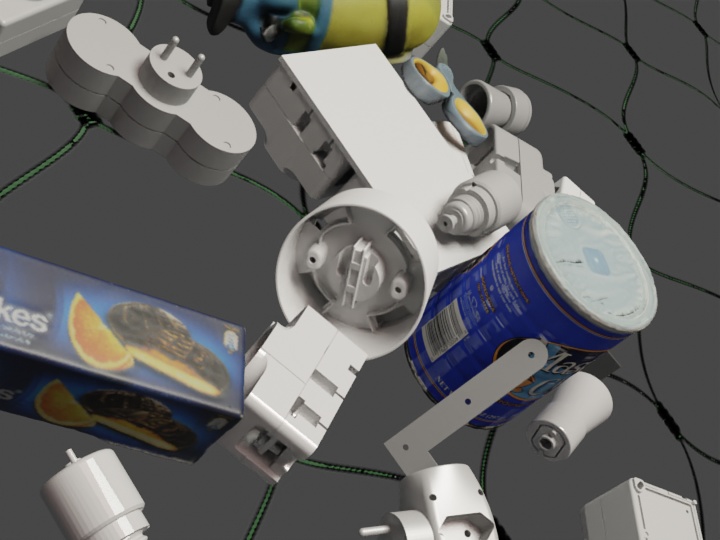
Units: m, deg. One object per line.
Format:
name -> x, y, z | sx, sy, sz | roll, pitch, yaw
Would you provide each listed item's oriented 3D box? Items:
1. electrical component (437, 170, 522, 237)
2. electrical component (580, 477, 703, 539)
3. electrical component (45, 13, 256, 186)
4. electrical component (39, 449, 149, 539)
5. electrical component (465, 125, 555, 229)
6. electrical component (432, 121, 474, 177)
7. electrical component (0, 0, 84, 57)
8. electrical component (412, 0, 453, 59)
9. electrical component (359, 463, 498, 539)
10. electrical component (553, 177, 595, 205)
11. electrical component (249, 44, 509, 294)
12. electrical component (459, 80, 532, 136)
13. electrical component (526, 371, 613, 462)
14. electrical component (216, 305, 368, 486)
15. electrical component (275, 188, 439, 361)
electrical component -> 0.078, -0.042, 0.732 | 0.040, 0.040, 0.078 | 53, 40, 9
electrical component -> 0.187, 0.187, 0.715 | 0.062, 0.061, 0.096 | 23, 45, -25
electrical component -> -0.126, -0.119, 0.690 | 0.138, 0.074, 0.052 | 33, 41, -15
electrical component -> -0.121, 0.123, 0.517 | 0.040, 0.040, 0.078 | -21, 73, -48
electrical component -> 0.117, -0.063, 0.871 | 0.059, 0.054, 0.095 | 26, 44, -22
electrical component -> 0.067, -0.072, 0.842 | 0.043, 0.043, 0.081 | 9, 52, -36
electrical component -> -0.209, -0.181, 0.668 | 0.047, 0.076, 0.083 | 45, 39, -2
electrical component -> 0.040, -0.228, 0.936 | 0.062, 0.061, 0.096 | 27, 43, -21
electrical component -> 0.036, 0.157, 0.623 | 0.079, 0.043, 0.077 | 0, 62, -28
electrical component -> 0.175, -0.019, 0.890 | 0.076, 0.047, 0.083 | 39, 40, -16
electrical component -> 0.013, -0.069, 0.780 | 0.105, 0.060, 0.186 | -20, 72, -48
electrical component -> 0.117, -0.141, 0.943 | 0.055, 0.045, 0.045 | 2, 56, -40
electrical component -> 0.147, 0.107, 0.765 | 0.044, 0.044, 0.065 | 49, 44, 4
electrical component -> -0.044, 0.068, 0.622 | 0.056, 0.050, 0.089 | 40, 40, -7
electrical component -> 0.000, 0.000, 0.685 | 0.099, 0.099, 0.064 | 43, 33, -4
